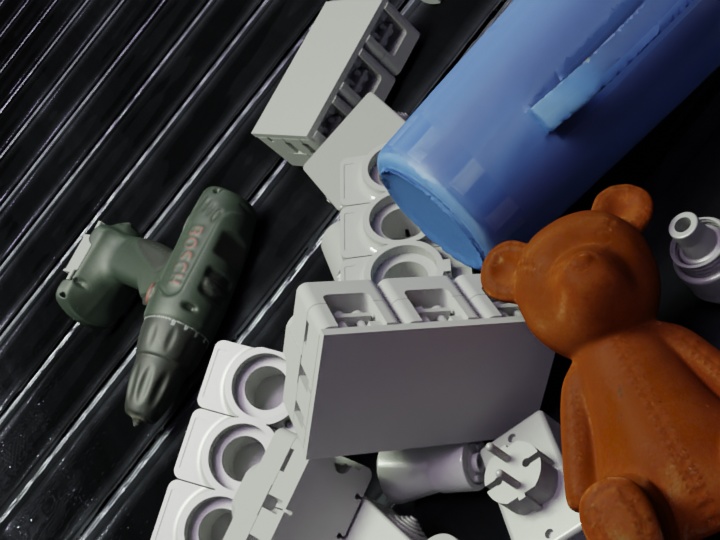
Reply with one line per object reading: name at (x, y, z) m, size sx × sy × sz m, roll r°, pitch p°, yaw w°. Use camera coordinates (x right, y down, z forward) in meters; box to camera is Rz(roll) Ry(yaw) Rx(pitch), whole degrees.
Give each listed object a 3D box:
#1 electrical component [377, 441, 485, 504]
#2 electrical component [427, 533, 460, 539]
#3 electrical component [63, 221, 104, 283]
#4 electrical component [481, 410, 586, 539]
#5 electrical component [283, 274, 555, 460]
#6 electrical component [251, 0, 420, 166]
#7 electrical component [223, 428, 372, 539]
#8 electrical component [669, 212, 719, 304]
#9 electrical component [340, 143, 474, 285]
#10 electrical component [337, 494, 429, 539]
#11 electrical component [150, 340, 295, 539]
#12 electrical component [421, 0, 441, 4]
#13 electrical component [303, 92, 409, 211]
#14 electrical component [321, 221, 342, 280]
electrical component at (0.049, 0.125, 0.686) m, size 0.065 × 0.044 × 0.044 m, roll -13°, pitch 52°, yaw 35°
electrical component at (0.061, 0.176, 0.610) m, size 0.044 × 0.065 × 0.044 m, roll -28°, pitch 43°, yaw 30°
electrical component at (-0.273, -0.006, 1.139) m, size 0.064 × 0.042 × 0.081 m, roll 8°, pitch 67°, yaw 48°
electrical component at (0.096, 0.121, 0.609) m, size 0.047 × 0.076 × 0.083 m, roll -38°, pitch 39°, yaw 19°
electrical component at (0.035, 0.054, 0.651) m, size 0.061 × 0.150 × 0.089 m, roll -122°, pitch 35°, yaw -53°
electrical component at (-0.019, -0.168, 0.982) m, size 0.089 × 0.062 × 0.150 m, roll 12°, pitch 69°, yaw 51°
electrical component at (-0.043, 0.151, 0.670) m, size 0.056 × 0.050 × 0.089 m, roll 9°, pitch 69°, yaw 55°
electrical component at (0.199, -0.010, 0.617) m, size 0.043 × 0.062 × 0.043 m, roll -28°, pitch 43°, yaw 30°
electrical component at (0.034, -0.019, 0.773) m, size 0.089 × 0.061 × 0.150 m, roll -7°, pitch 50°, yaw 8°
electrical component at (0.003, 0.194, 0.667) m, size 0.099 × 0.048 × 0.100 m, roll -57°, pitch 33°, yaw -2°
electrical component at (-0.075, 0.134, 0.745) m, size 0.089 × 0.061 × 0.150 m, roll 14°, pitch 75°, yaw 12°
electrical component at (0.068, -0.275, 0.997) m, size 0.040 × 0.040 × 0.046 m, roll -22°, pitch 52°, yaw 35°
electrical component at (0.011, -0.088, 0.895) m, size 0.099 × 0.048 × 0.099 m, roll -48°, pitch 37°, yaw 7°
electrical component at (0.000, 0.000, 0.839) m, size 0.043 × 0.043 × 0.081 m, roll -41°, pitch 38°, yaw 15°
